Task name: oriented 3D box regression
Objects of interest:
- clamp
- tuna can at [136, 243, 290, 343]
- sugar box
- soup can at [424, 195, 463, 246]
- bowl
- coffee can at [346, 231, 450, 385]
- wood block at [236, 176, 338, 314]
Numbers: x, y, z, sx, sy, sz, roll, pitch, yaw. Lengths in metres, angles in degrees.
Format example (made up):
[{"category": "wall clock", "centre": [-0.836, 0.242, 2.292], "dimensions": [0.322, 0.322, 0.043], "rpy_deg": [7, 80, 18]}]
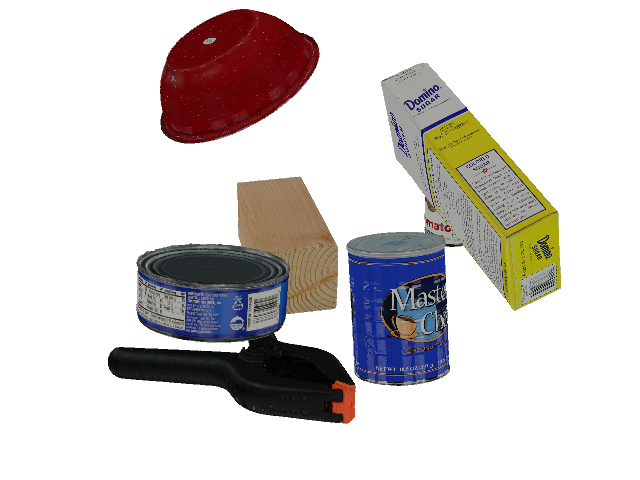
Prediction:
[{"category": "clamp", "centre": [-0.047, 0.100, 0.877], "dimensions": [0.210, 0.036, 0.164], "rpy_deg": [12, 22, 35]}, {"category": "tuna can", "centre": [-0.061, 0.029, 0.601], "dimensions": [0.086, 0.034, 0.086], "rpy_deg": [4, 14, -1]}, {"category": "sugar box", "centre": [0.107, -0.042, 0.769], "dimensions": [0.048, 0.176, 0.093], "rpy_deg": [-25, -37, -6]}, {"category": "soup can", "centre": [0.159, -0.052, 1.286], "dimensions": [0.068, 0.102, 0.068], "rpy_deg": [-2, 27, 1]}, {"category": "bowl", "centre": [-0.085, -0.158, 0.955], "dimensions": [0.162, 0.055, 0.162], "rpy_deg": [-20, 35, 15]}, {"category": "coffee can", "centre": [0.082, 0.069, 1.118], "dimensions": [0.103, 0.140, 0.103], "rpy_deg": [-3, 11, 0]}, {"category": "wood block", "centre": [-0.045, 0.003, 1.359], "dimensions": [0.090, 0.090, 0.206], "rpy_deg": [-6, 28, -12]}]
